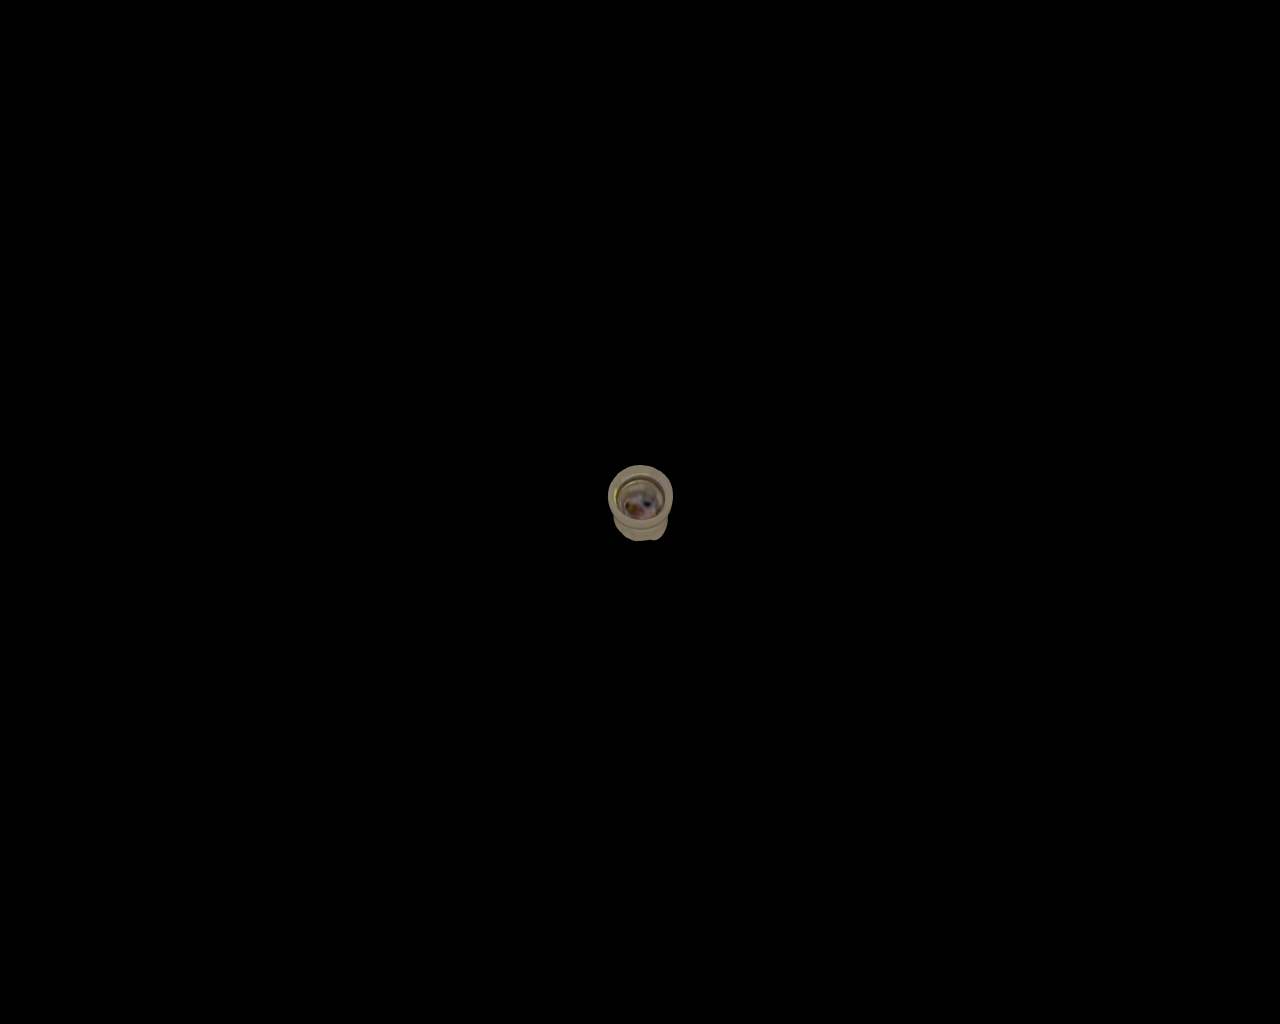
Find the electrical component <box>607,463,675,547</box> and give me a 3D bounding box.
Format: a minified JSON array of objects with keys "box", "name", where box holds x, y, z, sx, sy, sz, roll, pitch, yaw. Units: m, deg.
[{"box":[0.001,-0.003,0.650,0.040,0.040,0.046,0,-23,0],"name":"electrical component"}]
